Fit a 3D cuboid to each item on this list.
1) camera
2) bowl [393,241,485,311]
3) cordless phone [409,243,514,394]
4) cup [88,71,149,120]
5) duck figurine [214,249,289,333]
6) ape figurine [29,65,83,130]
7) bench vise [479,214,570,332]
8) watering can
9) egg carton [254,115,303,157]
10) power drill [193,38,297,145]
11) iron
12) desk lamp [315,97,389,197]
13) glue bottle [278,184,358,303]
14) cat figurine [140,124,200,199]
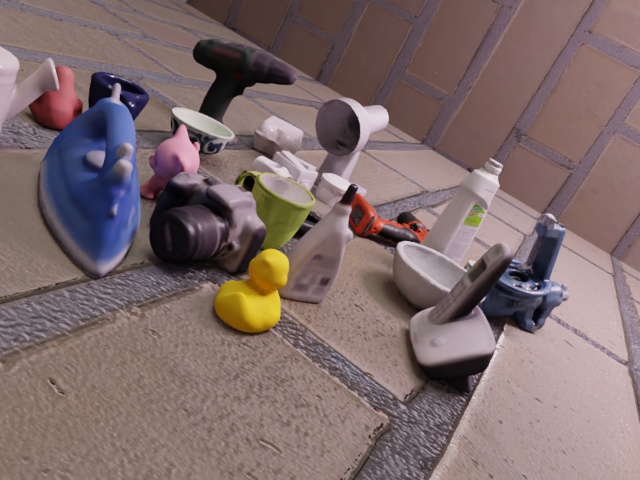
[{"bbox_3d":[-0.153,-0.028,0.715,0.143,0.101,0.137,35,21,17],"label":"camera"},{"bbox_3d":[0.183,0.076,0.948,0.168,0.074,0.167,25,20,-10],"label":"bowl"},{"bbox_3d":[0.201,0.094,0.766,0.094,0.185,0.147,25,20,-10],"label":"cordless phone"},{"bbox_3d":[-0.328,-0.204,0.918,0.092,0.095,0.117,10,27,-41],"label":"cup"},{"bbox_3d":[-0.069,0.051,0.656,0.077,0.086,0.105,33,20,13],"label":"duck figurine"},{"bbox_3d":[-0.397,-0.220,0.870,0.078,0.092,0.076,18,22,-27],"label":"ape figurine"},{"bbox_3d":[0.396,0.055,1.069,0.208,0.219,0.121,7,29,-46],"label":"bench vise"},{"bbox_3d":[-0.409,-0.212,0.685,0.100,0.194,0.173,37,22,23],"label":"watering can"},{"bbox_3d":[-0.097,-0.239,1.348,0.107,0.069,0.150,27,20,-4],"label":"egg carton"},{"bbox_3d":[-0.182,-0.315,1.216,0.229,0.208,0.076,32,20,8],"label":"power drill"},{"bbox_3d":[-0.246,-0.083,0.666,0.119,0.141,0.257,15,24,-33],"label":"iron"},{"bbox_3d":[0.063,-0.209,1.276,0.117,0.213,0.204,37,21,23],"label":"desk lamp"},{"bbox_3d":[0.007,0.003,0.747,0.078,0.173,0.037,14,24,-35],"label":"glue bottle"},{"bbox_3d":[-0.202,-0.108,0.820,0.067,0.117,0.128,28,20,-1],"label":"cat figurine"}]
